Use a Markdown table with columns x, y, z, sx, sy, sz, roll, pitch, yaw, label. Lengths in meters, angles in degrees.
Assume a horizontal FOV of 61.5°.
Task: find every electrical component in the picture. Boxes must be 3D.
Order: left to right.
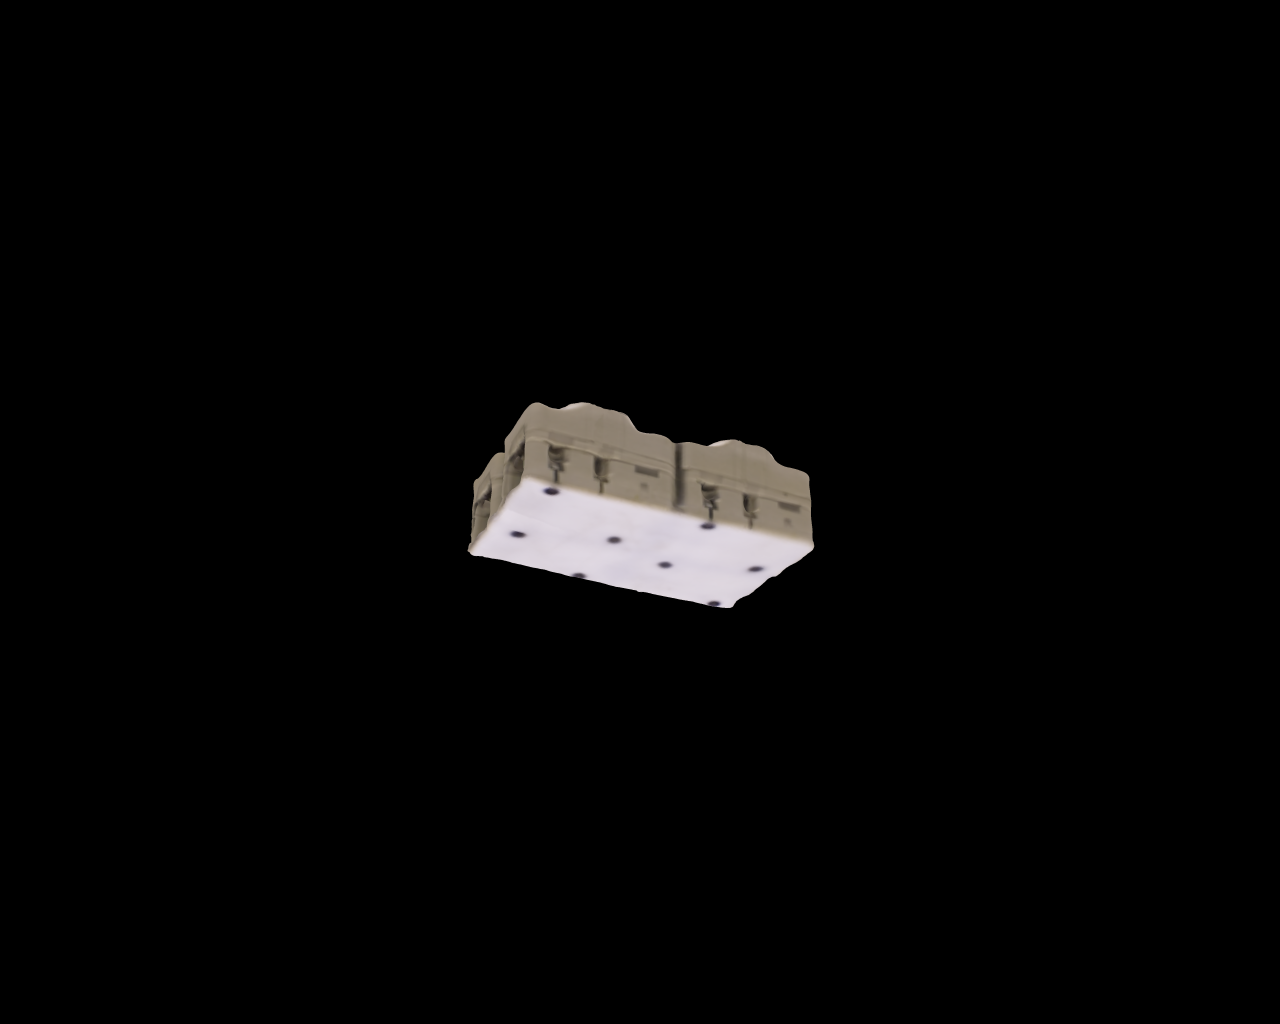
| x | y | z | sx | sy | sz | roll | pitch | yaw | label |
| --- | --- | --- | --- | --- | --- | --- | --- | --- | --- |
| 0.001 | -0.003 | 0.650 | 0.186 | 0.060 | 0.105 | 13 | -32 | -22 | electrical component |
